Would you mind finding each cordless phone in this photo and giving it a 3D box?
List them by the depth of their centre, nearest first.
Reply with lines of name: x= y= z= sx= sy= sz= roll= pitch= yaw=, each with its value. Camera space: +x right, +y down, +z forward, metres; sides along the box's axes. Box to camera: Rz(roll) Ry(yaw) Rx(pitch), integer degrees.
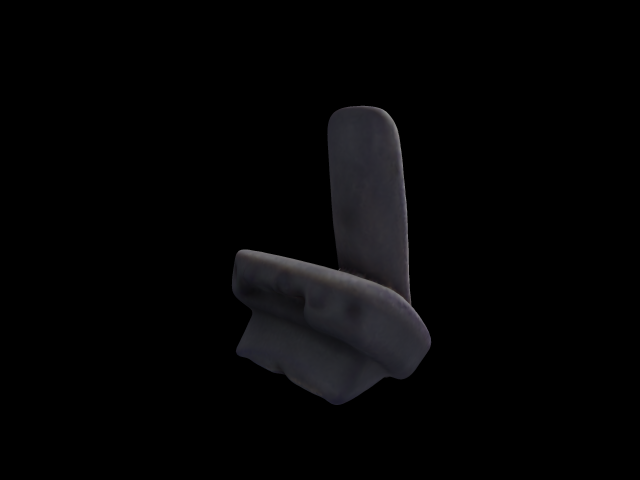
cordless phone: x=0.004 y=0.001 z=0.400 sx=0.147 sy=0.185 sz=0.094 roll=11 pitch=17 yaw=38
